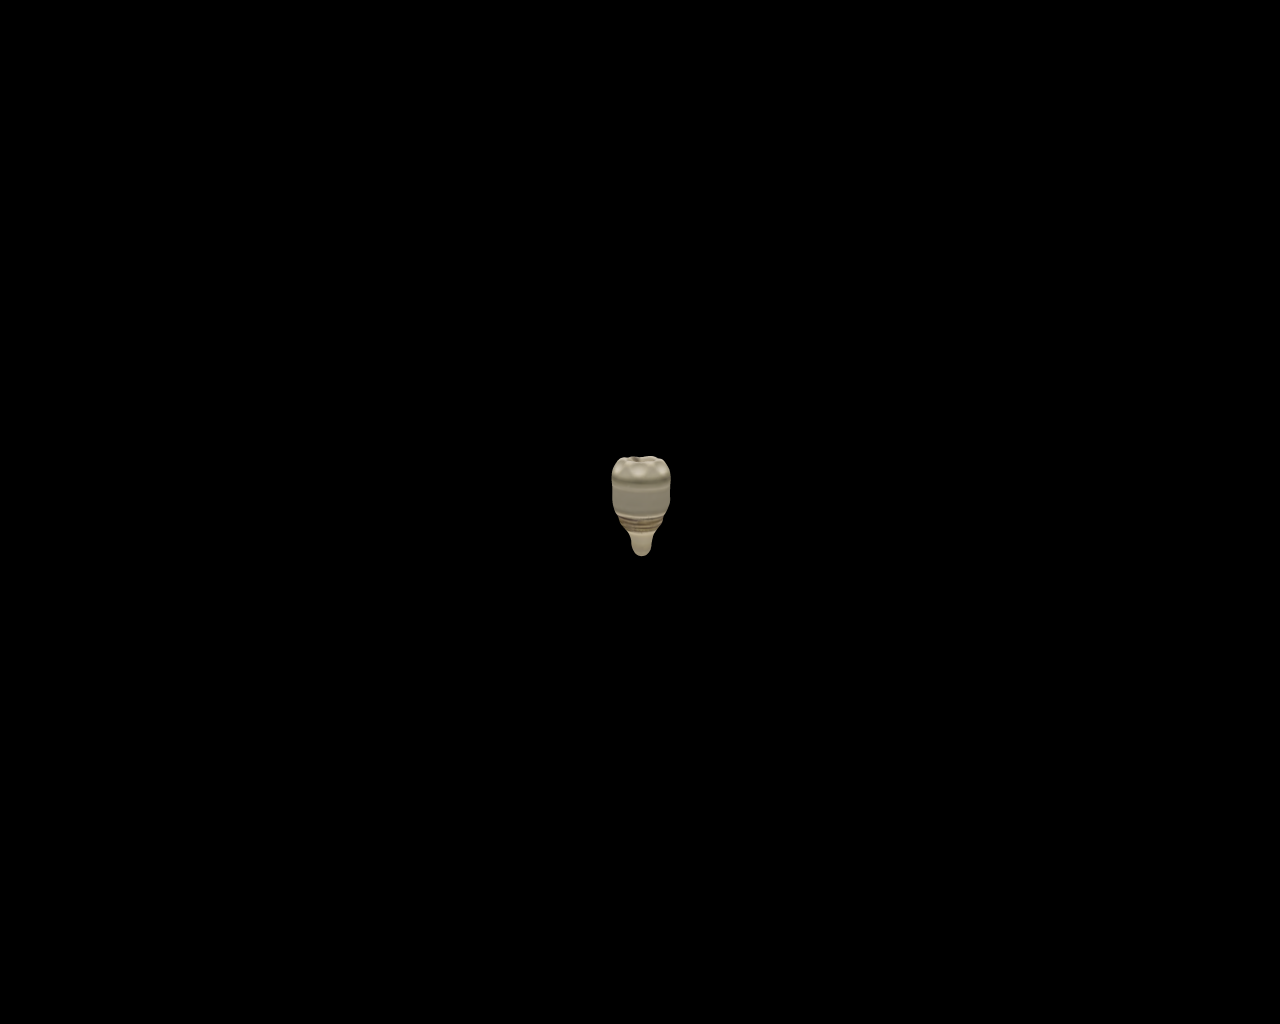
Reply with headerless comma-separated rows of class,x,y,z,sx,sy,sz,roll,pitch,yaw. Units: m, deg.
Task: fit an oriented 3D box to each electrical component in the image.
electrical component,0.001,-0.003,0.650,0.035,0.061,0.035,0,14,0
